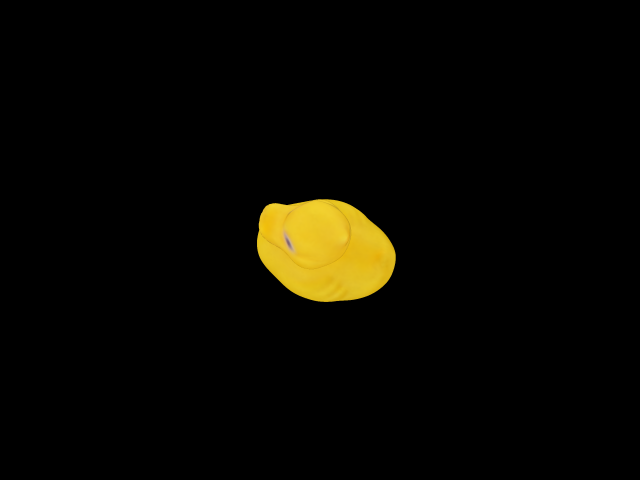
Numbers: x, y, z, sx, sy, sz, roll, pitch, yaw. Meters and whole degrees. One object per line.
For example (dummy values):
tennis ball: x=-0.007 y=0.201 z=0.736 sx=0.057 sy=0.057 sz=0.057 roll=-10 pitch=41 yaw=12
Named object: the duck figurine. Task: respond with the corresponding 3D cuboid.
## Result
duck figurine: x=0.004 y=0.001 z=0.400 sx=0.104 sy=0.086 sz=0.077 roll=18 pitch=79 yaw=4
